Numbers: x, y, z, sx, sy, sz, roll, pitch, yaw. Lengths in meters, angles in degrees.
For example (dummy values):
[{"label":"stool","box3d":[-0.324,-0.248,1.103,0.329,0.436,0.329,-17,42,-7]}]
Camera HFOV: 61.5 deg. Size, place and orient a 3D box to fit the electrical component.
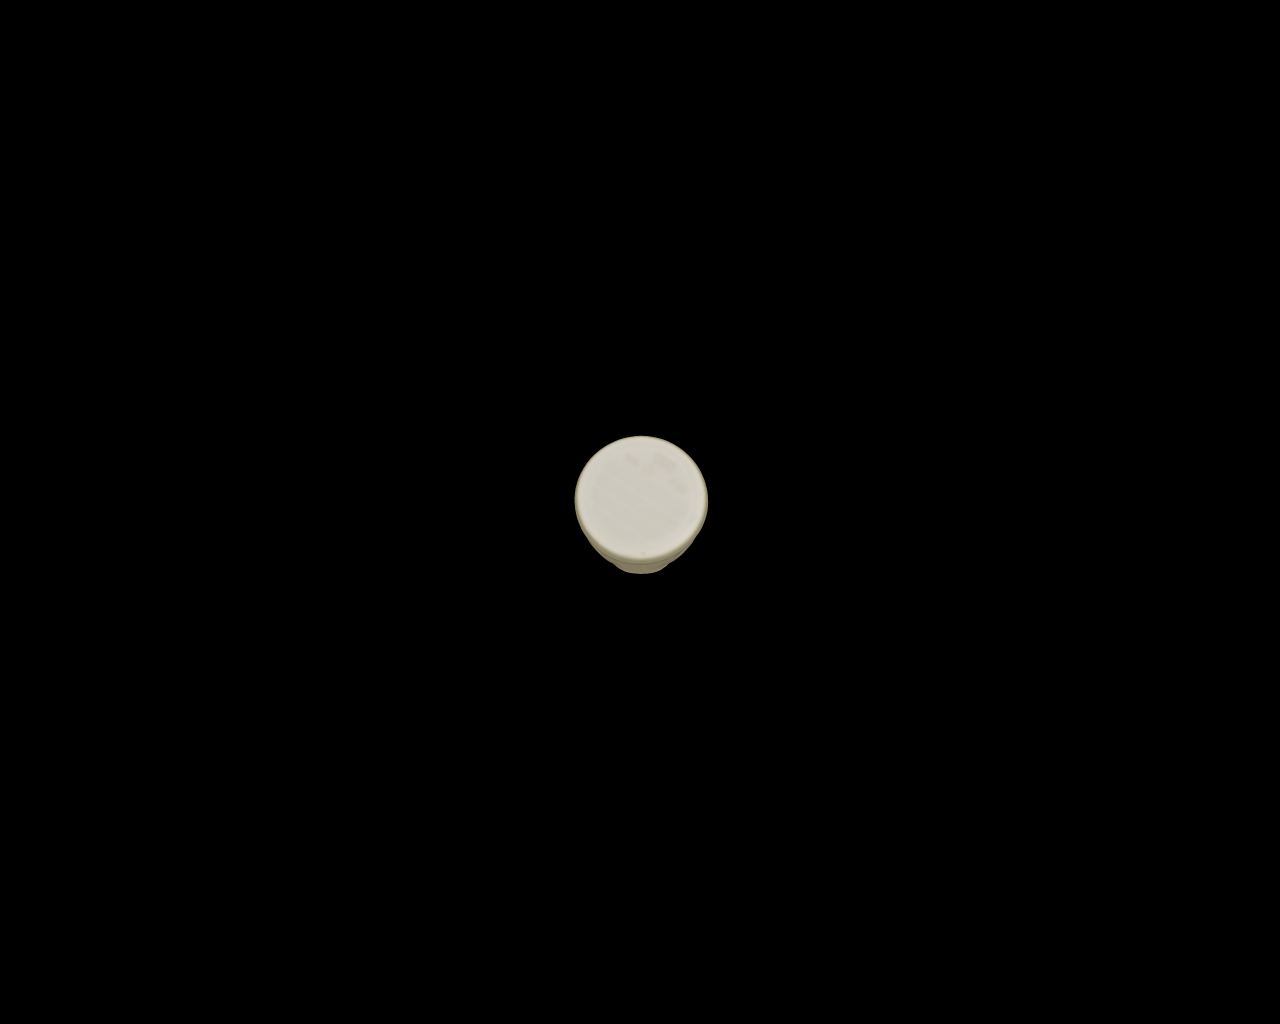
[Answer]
[{"label":"electrical component","box3d":[0.001,-0.003,0.650,0.080,0.080,0.051,0,-16,0]}]
